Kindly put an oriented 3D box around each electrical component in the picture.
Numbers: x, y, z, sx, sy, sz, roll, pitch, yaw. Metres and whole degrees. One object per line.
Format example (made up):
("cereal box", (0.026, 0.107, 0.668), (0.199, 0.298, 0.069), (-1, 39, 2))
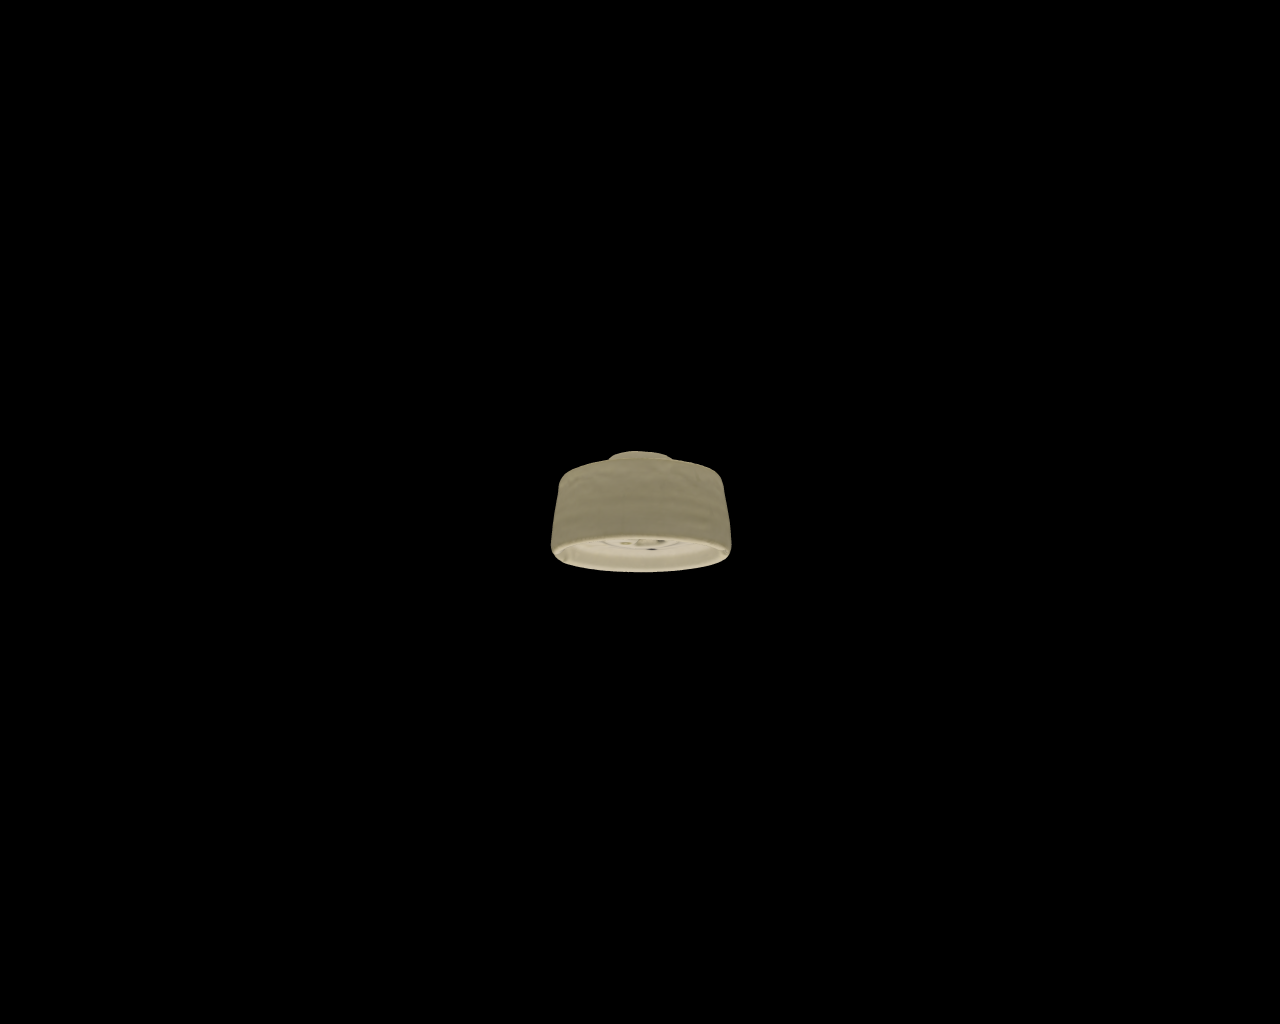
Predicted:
("electrical component", (0.001, -0.003, 0.650), (0.108, 0.060, 0.108), (0, -14, 0))
